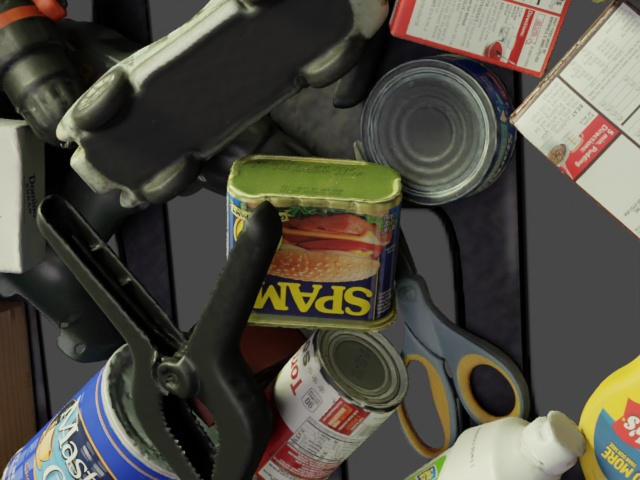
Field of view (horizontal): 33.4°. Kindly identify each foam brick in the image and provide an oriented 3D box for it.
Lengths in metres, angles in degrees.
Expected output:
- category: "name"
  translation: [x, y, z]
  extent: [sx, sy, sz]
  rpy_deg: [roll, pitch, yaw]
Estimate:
- category: "foam brick"
  translation: [-0.053, 0.074, 0.679]
  extent: [0.051, 0.078, 0.053]
  rpy_deg: [49, 118, 12]

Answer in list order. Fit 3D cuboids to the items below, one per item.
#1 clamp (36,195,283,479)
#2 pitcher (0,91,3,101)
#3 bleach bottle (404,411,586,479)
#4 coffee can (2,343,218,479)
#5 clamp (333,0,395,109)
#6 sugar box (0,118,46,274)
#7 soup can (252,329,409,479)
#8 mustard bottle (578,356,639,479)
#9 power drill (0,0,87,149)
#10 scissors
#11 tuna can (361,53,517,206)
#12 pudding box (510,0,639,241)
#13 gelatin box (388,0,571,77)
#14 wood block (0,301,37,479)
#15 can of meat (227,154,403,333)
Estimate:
- category: "clamp"
  translation: [-0.068, 0.066, 0.605]
  extent: [0.165, 0.036, 0.210]
  rpy_deg: [-4, 111, 36]
- category: "pitcher"
  translation: [-0.292, -0.071, 0.747]
  extent: [0.149, 0.145, 0.243]
  rpy_deg: [25, 113, -18]
- category: "bleach bottle"
  translation: [0.056, 0.185, 0.624]
  extent: [0.068, 0.102, 0.251]
  rpy_deg: [36, 122, -12]
- category: "coffee can"
  translation: [-0.136, 0.146, 0.719]
  extent: [0.140, 0.102, 0.103]
  rpy_deg: [-43, 80, 31]
- category: "clamp"
  translation: [0.025, -0.172, 0.604]
  extent: [0.120, 0.039, 0.172]
  rpy_deg: [41, 112, -4]
- category: "sugar box"
  translation: [-0.263, -0.032, 0.668]
  extent: [0.176, 0.048, 0.093]
  rpy_deg: [4, 102, 9]
- category: "soup can"
  translation: [0.000, 0.104, 0.654]
  extent: [0.068, 0.068, 0.102]
  rpy_deg: [47, 126, 11]
- category: "mustard bottle"
  translation: [0.194, 0.100, 0.567]
  extent: [0.096, 0.058, 0.192]
  rpy_deg: [37, 115, 17]
- category: "power drill"
  translation: [-0.137, -0.171, 0.637]
  extent: [0.187, 0.057, 0.184]
  rpy_deg: [-36, 80, 2]
- category: "scissors"
  translation: [0.073, 0.038, 0.639]
  extent: [0.096, 0.016, 0.202]
  rpy_deg: [-1, 101, 29]
- category: "tuna can"
  translation: [0.067, -0.063, 0.611]
  extent: [0.086, 0.033, 0.086]
  rpy_deg: [6, 104, 26]
- category: "pudding box"
  translation: [0.169, -0.059, 0.551]
  extent: [0.113, 0.039, 0.090]
  rpy_deg: [42, 116, 3]
- category: "gelatin box"
  translation: [0.089, -0.135, 0.569]
  extent: [0.089, 0.030, 0.073]
  rpy_deg: [15, 110, -5]
- category: "wood block"
  translation: [-0.275, 0.154, 0.804]
  extent: [0.090, 0.090, 0.206]
  rpy_deg: [3, 102, 27]
- category: "can of meat"
  translation: [-0.004, 0.001, 0.607]
  extent: [0.102, 0.057, 0.084]
  rpy_deg: [4, 120, 1]
